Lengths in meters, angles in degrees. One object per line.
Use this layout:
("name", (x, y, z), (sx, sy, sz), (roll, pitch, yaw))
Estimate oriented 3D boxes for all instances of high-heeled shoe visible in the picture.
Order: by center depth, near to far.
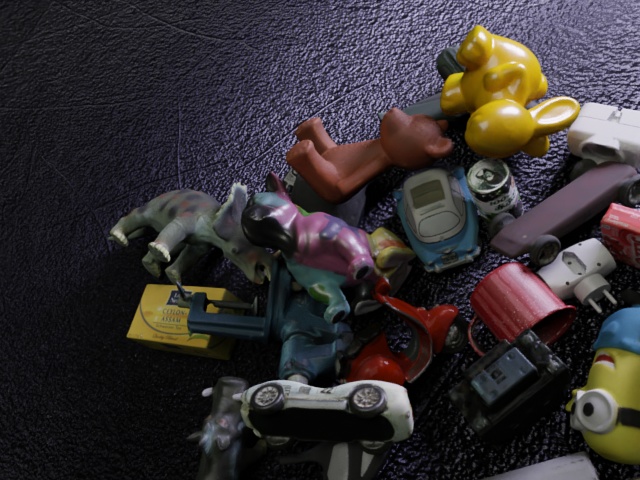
("high-heeled shoe", (0.023, 0.338, 0.603), (0.145, 0.086, 0.249), (-8, 65, 9))

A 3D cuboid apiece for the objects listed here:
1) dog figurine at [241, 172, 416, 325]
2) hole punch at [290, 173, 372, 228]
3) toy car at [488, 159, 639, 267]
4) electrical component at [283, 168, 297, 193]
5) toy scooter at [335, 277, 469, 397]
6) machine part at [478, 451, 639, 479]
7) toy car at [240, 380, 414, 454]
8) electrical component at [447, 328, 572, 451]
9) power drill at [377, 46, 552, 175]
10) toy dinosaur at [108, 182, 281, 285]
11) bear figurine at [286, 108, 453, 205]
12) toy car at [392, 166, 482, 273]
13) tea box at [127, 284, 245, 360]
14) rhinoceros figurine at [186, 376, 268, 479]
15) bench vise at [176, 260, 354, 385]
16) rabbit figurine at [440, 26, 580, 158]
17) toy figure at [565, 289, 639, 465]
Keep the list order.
("dog figurine", (-0.002, -0.002, 0.731), (0.219, 0.191, 0.108), (43, 123, 29))
("hole punch", (0.013, -0.054, 0.841), (0.116, 0.092, 0.142), (16, 65, 4))
("toy car", (0.300, -0.032, 0.656), (0.202, 0.053, 0.089), (-34, 36, -9))
("electrical component", (-0.045, -0.102, 0.904), (0.045, 0.078, 0.102), (30, 85, 14))
("toy scooter", (0.084, 0.124, 0.653), (0.184, 0.135, 0.075), (-43, 14, -3))
("machine part", (0.198, 0.271, 0.536), (0.243, 0.079, 0.079), (-23, 54, 16))
("toy car", (0.004, 0.197, 0.610), (0.202, 0.073, 0.056), (-4, 29, 18))
("electrical component", (0.201, 0.158, 0.566), (0.115, 0.134, 0.058), (-42, 50, 3))
("power drill", (0.201, -0.185, 0.808), (0.207, 0.086, 0.232), (-32, 53, 14))
("toy dinosaur", (-0.238, -0.030, 0.941), (0.405, 0.131, 0.192), (20, 55, 44))
("bear figurine", (0.071, -0.129, 0.729), (0.196, 0.131, 0.120), (-26, 28, 27))
("toy car", (0.155, -0.042, 0.733), (0.109, 0.102, 0.162), (-19, 53, 20))
("tea box", (-0.212, 0.128, 0.856), (0.170, 0.068, 0.098), (-2, 62, 29))
("rhinoceros figurine", (-0.128, 0.274, 0.696), (0.073, 0.112, 0.190), (1, 71, 32))
("bench vise", (-0.078, 0.114, 0.731), (0.241, 0.128, 0.224), (7, 53, -2))
("rabbit figurine", (0.228, -0.160, 0.677), (0.162, 0.121, 0.173), (24, 48, -5))
("toy figure", (0.322, 0.136, 0.548), (0.089, 0.082, 0.180), (24, 71, 26))
